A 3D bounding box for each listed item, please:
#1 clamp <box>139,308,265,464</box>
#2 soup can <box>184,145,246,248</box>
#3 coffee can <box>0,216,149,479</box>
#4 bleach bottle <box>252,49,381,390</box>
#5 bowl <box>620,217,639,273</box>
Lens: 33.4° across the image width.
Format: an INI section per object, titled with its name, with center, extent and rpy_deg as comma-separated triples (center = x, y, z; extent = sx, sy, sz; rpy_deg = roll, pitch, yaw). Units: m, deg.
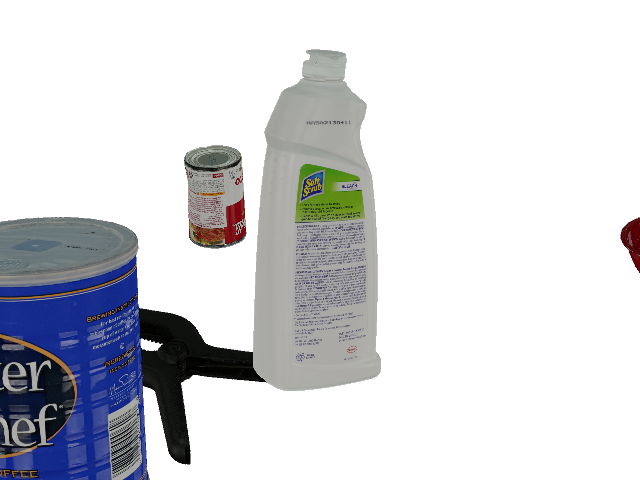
[clamp]
center = -0.125, 0.113, 0.997
extent = 0.164, 0.036, 0.210
rpy_deg = -22, 42, -37
[soup can]
center = -0.122, -0.052, 1.240
extent = 0.068, 0.102, 0.068
rpy_deg = -1, 28, 0
[coffee can]
center = -0.144, 0.068, 0.559
extent = 0.103, 0.140, 0.103
rpy_deg = 0, 16, 0
[bleach bottle]
center = 0.003, -0.016, 0.805
extent = 0.102, 0.251, 0.068
rpy_deg = -6, 19, -29
[bowl]
center = 0.404, 0.022, 1.148
extent = 0.162, 0.055, 0.162
rpy_deg = -2, 24, 1
